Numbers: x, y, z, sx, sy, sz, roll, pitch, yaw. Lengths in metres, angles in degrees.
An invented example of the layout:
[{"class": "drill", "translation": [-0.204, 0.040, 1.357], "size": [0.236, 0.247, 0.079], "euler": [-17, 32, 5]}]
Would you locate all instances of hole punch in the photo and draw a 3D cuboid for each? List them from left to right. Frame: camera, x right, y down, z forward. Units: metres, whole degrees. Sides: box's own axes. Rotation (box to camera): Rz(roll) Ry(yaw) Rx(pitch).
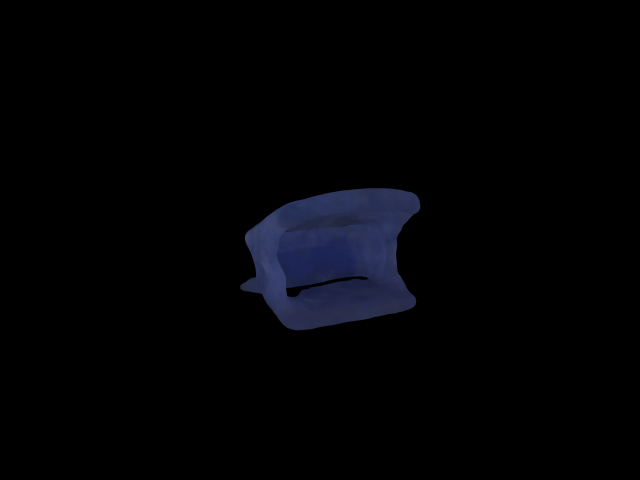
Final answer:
[{"class": "hole punch", "translation": [0.004, 0.001, 0.400], "size": [0.109, 0.091, 0.100], "euler": [-8, 20, -22]}]
